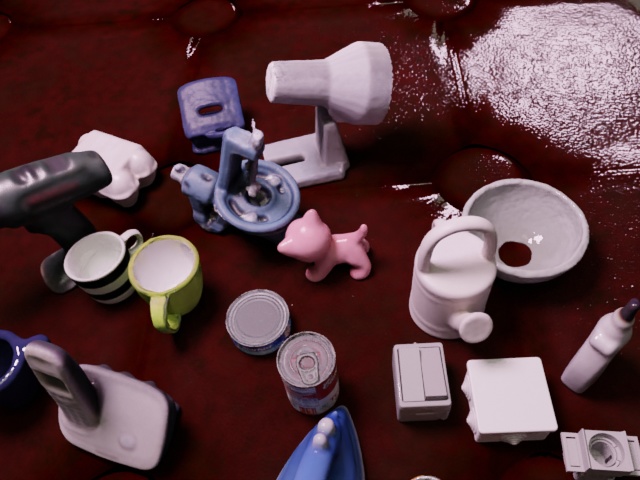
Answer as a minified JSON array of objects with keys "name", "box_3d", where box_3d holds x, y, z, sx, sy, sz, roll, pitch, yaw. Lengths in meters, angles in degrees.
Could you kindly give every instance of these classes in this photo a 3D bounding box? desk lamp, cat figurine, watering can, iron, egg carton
[{"name":"desk lamp","box_3d":[0.004,-0.190,0.869,0.203,0.214,0.117,-14,55,-5]},{"name":"cat figurine","box_3d":[0.007,0.003,0.793,0.128,0.118,0.067,-7,55,1]},{"name":"watering can","box_3d":[0.169,0.043,0.704,0.101,0.194,0.172,-27,57,-13]},{"name":"iron","box_3d":[-0.011,0.274,0.590,0.118,0.141,0.258,10,56,12]},{"name":"egg carton","box_3d":[-0.345,-0.117,0.937,0.150,0.069,0.107,19,59,17]}]

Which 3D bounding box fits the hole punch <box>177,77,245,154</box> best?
[{"name":"hole punch","box_3d":[-0.180,-0.214,0.977,0.108,0.091,0.101,-13,55,-4]}]

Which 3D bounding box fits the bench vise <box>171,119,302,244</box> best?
[{"name":"bench vise","box_3d":[-0.125,-0.075,0.796,0.207,0.220,0.121,3,55,7]}]

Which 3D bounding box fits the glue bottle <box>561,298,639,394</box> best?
[{"name":"glue bottle","box_3d":[0.327,0.114,0.653,0.037,0.173,0.078,37,66,26]}]

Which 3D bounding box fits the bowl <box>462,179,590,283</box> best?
[{"name":"bowl","box_3d":[0.278,-0.001,0.799,0.167,0.075,0.167,-2,55,3]}]

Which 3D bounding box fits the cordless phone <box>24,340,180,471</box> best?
[{"name":"cordless phone","box_3d":[-0.247,0.182,0.648,0.147,0.185,0.094,11,57,13]}]

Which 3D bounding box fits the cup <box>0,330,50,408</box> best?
[{"name":"cup","box_3d":[-0.386,0.166,0.726,0.118,0.095,0.091,-27,57,-13]}]

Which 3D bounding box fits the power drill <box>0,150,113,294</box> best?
[{"name":"power drill","box_3d":[-0.380,-0.019,0.786,0.230,0.209,0.075,-36,59,-19]}]
